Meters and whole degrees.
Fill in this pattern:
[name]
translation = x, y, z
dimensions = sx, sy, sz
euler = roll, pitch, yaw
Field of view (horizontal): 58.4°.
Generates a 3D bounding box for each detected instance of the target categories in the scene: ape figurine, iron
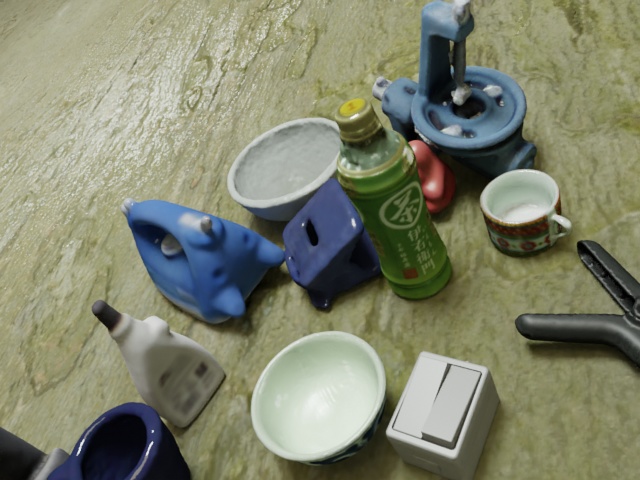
[ape figurine]
translation = 0.113, -0.073, 0.645
dimensions = 0.076, 0.092, 0.077
euler = -29, 42, 0
[iron]
translation = -0.173, 0.000, 0.692
dimensions = 0.257, 0.142, 0.119
euler = 15, 58, 38

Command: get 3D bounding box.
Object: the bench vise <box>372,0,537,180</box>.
[bench vise]
translation = 0.124, -0.161, 0.629
dimensions = 0.206, 0.220, 0.122
euler = 9, 54, 35

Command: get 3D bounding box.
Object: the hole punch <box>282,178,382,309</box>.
[hole punch]
translation = 0.006, 0.002, 0.630
dimensions = 0.101, 0.091, 0.108
euler = -28, 42, 2

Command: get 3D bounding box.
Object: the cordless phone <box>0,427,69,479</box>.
[cordless phone]
translation = -0.296, 0.235, 0.496
dimensions = 0.093, 0.186, 0.148
euler = 5, 52, 33

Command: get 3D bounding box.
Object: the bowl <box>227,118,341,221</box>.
[bowl]
translation = -0.031, -0.080, 0.743
dimensions = 0.167, 0.075, 0.167
euler = -15, 43, 15

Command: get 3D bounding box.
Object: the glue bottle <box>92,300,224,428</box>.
[glue bottle]
translation = -0.161, 0.111, 0.553
dimensions = 0.037, 0.174, 0.078
euler = 16, 59, 39

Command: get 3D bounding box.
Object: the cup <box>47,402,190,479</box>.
[cup]
translation = -0.173, 0.214, 0.518
dimensions = 0.117, 0.095, 0.091
euler = -24, 42, 5
